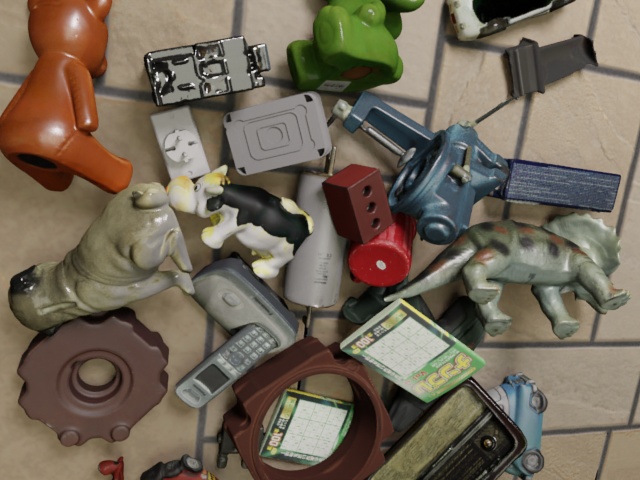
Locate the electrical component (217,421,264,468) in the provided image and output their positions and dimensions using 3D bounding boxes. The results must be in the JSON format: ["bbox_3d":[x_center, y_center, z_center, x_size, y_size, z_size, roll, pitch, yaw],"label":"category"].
[{"bbox_3d":[-0.115,0.280,0.764,0.063,0.021,0.094,9,100,-19],"label":"electrical component"}]

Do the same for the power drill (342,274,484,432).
[{"bbox_3d":[0.128,0.149,0.781,0.232,0.086,0.207,-46,107,-2],"label":"power drill"}]

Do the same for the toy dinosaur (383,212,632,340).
[{"bbox_3d":[0.277,0.031,0.762,0.405,0.192,0.131,10,131,-14],"label":"toy dinosaur"}]

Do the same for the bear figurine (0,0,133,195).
[{"bbox_3d":[-0.265,-0.161,0.575,0.120,0.131,0.196,1,71,15],"label":"bear figurine"}]

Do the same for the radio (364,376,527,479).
[{"bbox_3d":[0.188,0.326,0.803,0.131,0.073,0.229,44,96,17],"label":"radio"}]

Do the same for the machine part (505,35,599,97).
[{"bbox_3d":[0.331,-0.257,0.770,0.139,0.039,0.084,-18,102,-11],"label":"machine part"}]

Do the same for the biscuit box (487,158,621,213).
[{"bbox_3d":[0.350,-0.081,0.806,0.203,0.059,0.062,5,100,-18],"label":"biscuit box"}]

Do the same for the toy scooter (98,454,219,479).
[{"bbox_3d":[-0.225,0.337,0.717,0.184,0.075,0.135,-16,106,-9],"label":"toy scooter"}]

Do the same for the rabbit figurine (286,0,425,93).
[{"bbox_3d":[0.043,-0.273,0.630,0.159,0.121,0.170,-5,83,-19],"label":"rabbit figurine"}]

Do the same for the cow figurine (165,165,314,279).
[{"bbox_3d":[-0.091,-0.033,0.628,0.167,0.068,0.098,35,119,-27],"label":"cow figurine"}]

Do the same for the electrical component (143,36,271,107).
[{"bbox_3d":[-0.125,-0.188,0.598,0.134,0.115,0.058,-15,111,-14],"label":"electrical component"}]

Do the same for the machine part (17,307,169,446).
[{"bbox_3d":[-0.277,0.166,0.667,0.179,0.056,0.179,-4,103,-17],"label":"machine part"}]

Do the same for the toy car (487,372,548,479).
[{"bbox_3d":[0.296,0.295,0.860,0.103,0.109,0.161,5,93,-1],"label":"toy car"}]

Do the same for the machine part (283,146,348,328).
[{"bbox_3d":[-0.001,-0.002,0.702,0.079,0.079,0.243,6,101,-19],"label":"machine part"}]

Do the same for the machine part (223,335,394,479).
[{"bbox_3d":[-0.013,0.253,0.739,0.201,0.087,0.201,-29,102,-16],"label":"machine part"}]

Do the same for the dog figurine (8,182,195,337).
[{"bbox_3d":[-0.245,0.021,0.575,0.190,0.121,0.172,-19,139,-21],"label":"dog figurine"}]

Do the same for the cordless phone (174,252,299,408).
[{"bbox_3d":[-0.135,0.119,0.689,0.184,0.089,0.146,-42,112,0],"label":"cordless phone"}]

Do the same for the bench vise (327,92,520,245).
[{"bbox_3d":[0.126,-0.115,0.679,0.240,0.129,0.223,33,62,-10],"label":"bench vise"}]

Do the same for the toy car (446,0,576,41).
[{"bbox_3d":[0.265,-0.328,0.723,0.202,0.056,0.073,-24,103,-12],"label":"toy car"}]
